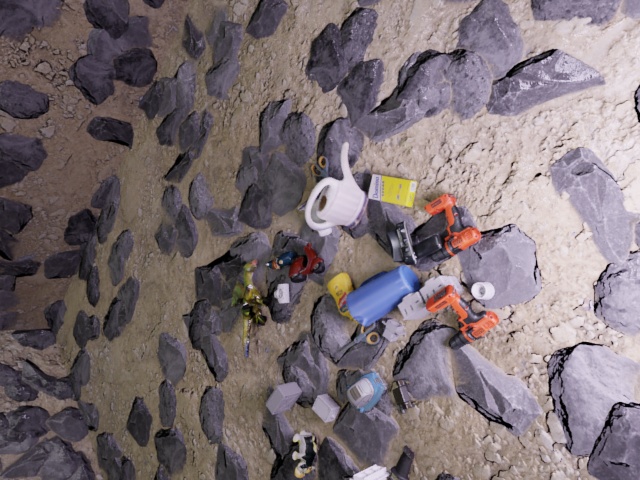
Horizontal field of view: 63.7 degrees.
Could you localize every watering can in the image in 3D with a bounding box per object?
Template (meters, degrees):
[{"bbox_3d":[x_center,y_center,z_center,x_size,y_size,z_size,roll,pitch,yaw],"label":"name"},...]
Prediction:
[{"bbox_3d":[0.085,-0.173,1.872,0.343,0.223,0.106,-60,33,18],"label":"watering can"}]

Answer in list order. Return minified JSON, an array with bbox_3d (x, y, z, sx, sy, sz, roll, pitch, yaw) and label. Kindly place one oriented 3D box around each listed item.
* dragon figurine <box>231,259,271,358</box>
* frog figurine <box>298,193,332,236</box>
[{"bbox_3d":[-0.331,0.288,2.285,0.244,0.122,0.410,18,95,60],"label":"dragon figurine"},{"bbox_3d":[0.006,-0.102,2.031,0.136,0.125,0.159,-36,98,25],"label":"frog figurine"}]
